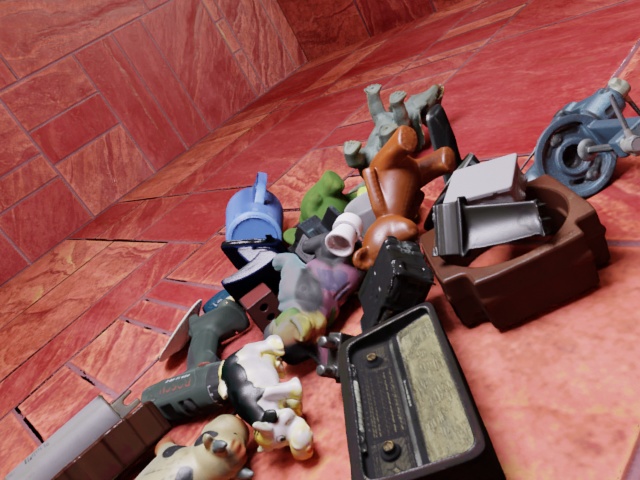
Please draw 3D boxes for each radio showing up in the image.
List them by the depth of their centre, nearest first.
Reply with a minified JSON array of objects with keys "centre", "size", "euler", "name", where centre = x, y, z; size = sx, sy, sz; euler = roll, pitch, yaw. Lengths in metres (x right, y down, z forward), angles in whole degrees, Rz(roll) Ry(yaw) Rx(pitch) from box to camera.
[{"centre":[0.094,0.175,0.568],"size":[0.131,0.073,0.230],"euler":[-26,24,11],"name":"radio"}]

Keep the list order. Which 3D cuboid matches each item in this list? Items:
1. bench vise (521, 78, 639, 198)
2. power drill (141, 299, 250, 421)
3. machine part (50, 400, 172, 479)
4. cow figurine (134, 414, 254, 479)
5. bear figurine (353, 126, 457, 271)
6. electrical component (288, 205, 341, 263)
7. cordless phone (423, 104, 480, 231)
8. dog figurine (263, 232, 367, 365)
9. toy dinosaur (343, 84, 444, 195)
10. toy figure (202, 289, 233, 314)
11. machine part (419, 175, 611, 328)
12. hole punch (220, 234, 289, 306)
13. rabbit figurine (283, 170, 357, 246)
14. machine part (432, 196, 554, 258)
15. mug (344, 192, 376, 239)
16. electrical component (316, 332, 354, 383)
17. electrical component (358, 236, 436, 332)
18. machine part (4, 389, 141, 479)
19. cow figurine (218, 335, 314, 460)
[{"centre":[0.394,-0.144,0.761],"size":[0.223,0.129,0.240],"euler":[-38,6,2],"name":"bench vise"},{"centre":[-0.164,0.189,0.855],"size":[0.232,0.085,0.207],"euler":[-27,31,16],"name":"power drill"},{"centre":[-0.277,0.291,0.718],"size":[0.179,0.056,0.179],"euler":[-42,-5,-5],"name":"machine part"},{"centre":[-0.163,0.287,0.640],"size":[0.195,0.085,0.127],"euler":[-41,20,-28],"name":"cow figurine"},{"centre":[0.119,-0.045,0.788],"size":[0.132,0.120,0.196],"euler":[-33,42,50],"name":"bear figurine"},{"centre":[-0.002,-0.003,0.924],"size":[0.048,0.075,0.119],"euler":[-35,-15,-39],"name":"electrical component"},{"centre":[0.204,-0.116,0.877],"size":[0.089,0.184,0.146],"euler":[-1,37,42],"name":"cordless phone"},{"centre":[0.004,0.093,0.804],"size":[0.192,0.108,0.219],"euler":[-25,28,7],"name":"dog figurine"},{"centre":[0.145,-0.196,1.160],"size":[0.131,0.192,0.405],"euler":[6,56,35],"name":"toy dinosaur"},{"centre":[-0.149,0.102,1.020],"size":[0.154,0.057,0.064],"euler":[-34,29,-19],"name":"toy figure"},{"centre":[0.245,0.011,0.700],"size":[0.201,0.087,0.201],"euler":[-26,24,8],"name":"machine part"},{"centre":[-0.108,0.057,0.936],"size":[0.116,0.142,0.092],"euler":[-7,57,11],"name":"hole punch"},{"centre":[0.009,-0.028,1.024],"size":[0.159,0.121,0.170],"euler":[-29,38,13],"name":"rabbit figurine"},{"centre":[0.199,-0.019,0.633],"size":[0.139,0.039,0.084],"euler":[-5,71,32],"name":"machine part"},{"centre":[0.110,-0.030,0.910],"size":[0.109,0.107,0.081],"euler":[-32,23,-6],"name":"mug"},{"centre":[0.029,0.154,0.699],"size":[0.021,0.094,0.063],"euler":[-8,70,36],"name":"electrical component"},{"centre":[0.094,0.076,0.710],"size":[0.115,0.058,0.134],"euler":[-93,21,-67],"name":"electrical component"},{"centre":[-0.386,0.326,0.830],"size":[0.243,0.079,0.079],"euler":[-41,26,-24],"name":"machine part"},{"centre":[-0.069,0.200,0.662],"size":[0.098,0.068,0.167],"euler":[-11,37,-17],"name":"cow figurine"}]
